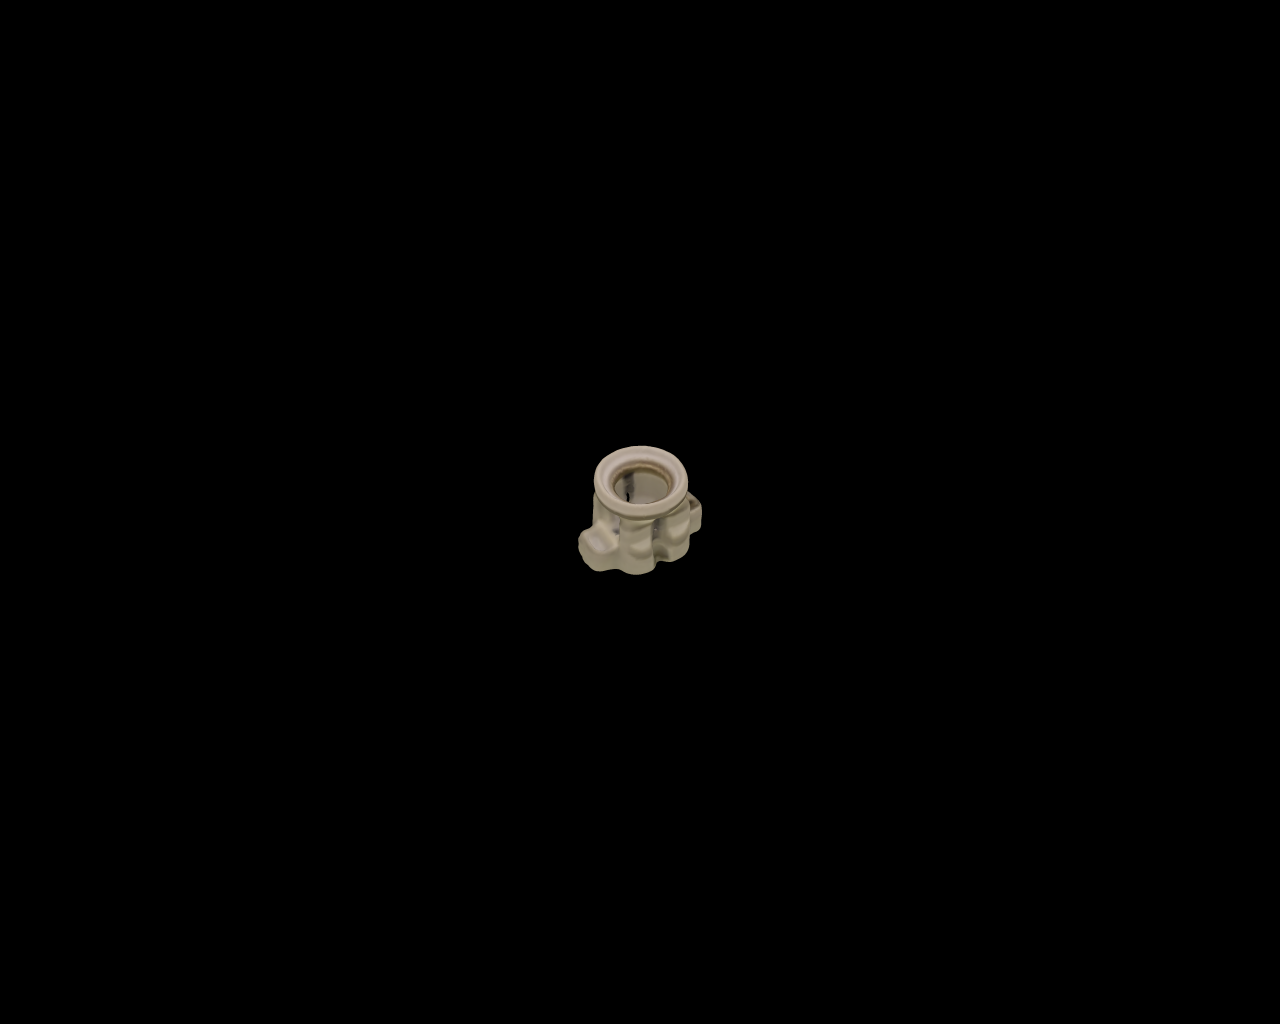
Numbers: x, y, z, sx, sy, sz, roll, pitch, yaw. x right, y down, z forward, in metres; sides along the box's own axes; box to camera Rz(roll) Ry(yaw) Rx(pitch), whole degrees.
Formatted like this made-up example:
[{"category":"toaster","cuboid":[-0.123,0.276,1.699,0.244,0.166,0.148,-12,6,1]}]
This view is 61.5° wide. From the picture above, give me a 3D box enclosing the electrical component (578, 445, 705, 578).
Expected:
[{"category":"electrical component","cuboid":[0.001,-0.003,0.650,0.078,0.056,0.058,-22,49,-21]}]
